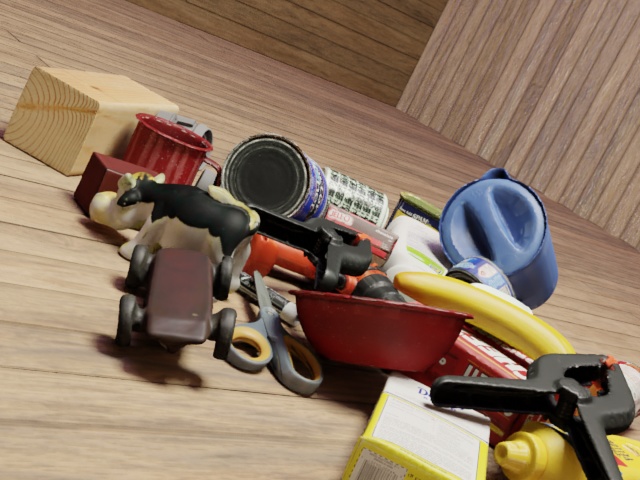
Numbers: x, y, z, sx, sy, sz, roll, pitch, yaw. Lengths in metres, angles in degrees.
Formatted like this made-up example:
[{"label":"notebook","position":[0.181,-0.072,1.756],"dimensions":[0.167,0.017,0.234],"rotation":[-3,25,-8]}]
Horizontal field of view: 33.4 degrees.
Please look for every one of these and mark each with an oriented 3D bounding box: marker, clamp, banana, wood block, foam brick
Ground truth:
[{"label":"marker","position":[-0.068,0.044,1.025],"dimensions":[0.121,0.020,0.020],"rotation":[31,14,22]},{"label":"clamp","position":[-0.007,0.001,1.032],"dimensions":[0.120,0.039,0.171],"rotation":[43,17,14]},{"label":"clamp","position":[0.206,0.140,0.863],"dimensions":[0.165,0.036,0.209],"rotation":[35,28,31]},{"label":"banana","position":[0.163,0.075,0.995],"dimensions":[0.198,0.037,0.069],"rotation":[29,15,13]},{"label":"wood block","position":[-0.255,-0.136,1.223],"dimensions":[0.091,0.090,0.205],"rotation":[30,13,12]},{"label":"foam brick","position":[-0.196,-0.047,1.064],"dimensions":[0.078,0.053,0.051],"rotation":[18,15,-37]}]

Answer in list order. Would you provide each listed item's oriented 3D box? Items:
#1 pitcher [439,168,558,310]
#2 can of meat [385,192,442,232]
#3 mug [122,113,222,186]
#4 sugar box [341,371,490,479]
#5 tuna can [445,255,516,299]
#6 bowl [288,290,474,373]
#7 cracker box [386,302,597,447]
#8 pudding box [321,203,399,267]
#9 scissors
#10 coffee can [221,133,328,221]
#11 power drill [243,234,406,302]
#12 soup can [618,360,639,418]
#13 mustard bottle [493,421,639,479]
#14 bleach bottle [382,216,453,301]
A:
[{"label":"pitcher","position":[0.244,0.027,1.399],"dimensions":[0.145,0.149,0.242],"rotation":[47,2,26]},{"label":"can of meat","position":[0.141,-0.007,1.497],"dimensions":[0.102,0.084,0.057],"rotation":[32,14,23]},{"label":"mug","position":[-0.166,-0.080,1.189],"dimensions":[0.117,0.081,0.093],"rotation":[24,13,-9]},{"label":"sugar box","position":[0.077,0.157,0.801],"dimensions":[0.093,0.048,0.176],"rotation":[26,9,7]},{"label":"tuna can","position":[0.180,0.063,1.215],"dimensions":[0.033,0.086,0.086],"rotation":[-30,47,-29]},{"label":"bowl","position":[0.049,0.080,0.917],"dimensions":[0.162,0.055,0.162],"rotation":[8,-4,0]},{"label":"cracker box","position":[0.172,0.124,1.058],"dimensions":[0.164,0.072,0.213],"rotation":[33,15,30]},{"label":"pudding box","position":[0.037,0.002,1.268],"dimensions":[0.090,0.039,0.113],"rotation":[27,-16,-2]},{"label":"scissors","position":[-0.059,0.068,0.924],"dimensions":[0.096,0.016,0.202],"rotation":[14,21,-32]},{"label":"coffee can","position":[-0.050,-0.063,1.239],"dimensions":[0.103,0.103,0.140],"rotation":[28,0,9]},{"label":"power drill","position":[-0.007,0.033,1.112],"dimensions":[0.187,0.057,0.185],"rotation":[22,10,-31]},{"label":"soup can","position":[0.321,0.172,1.173],"dimensions":[0.069,0.068,0.102],"rotation":[32,15,24]},{"label":"mustard bottle","position":[0.218,0.193,0.903],"dimensions":[0.191,0.058,0.096],"rotation":[17,17,-35]},{"label":"bleach bottle","position":[0.112,0.036,1.323],"dimensions":[0.102,0.068,0.250],"rotation":[28,15,4]}]
